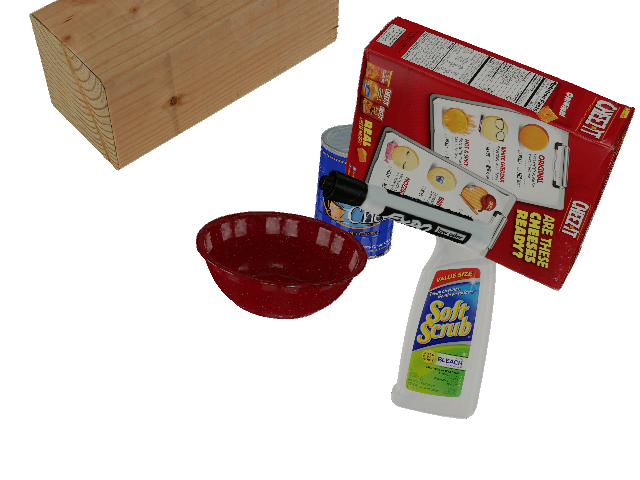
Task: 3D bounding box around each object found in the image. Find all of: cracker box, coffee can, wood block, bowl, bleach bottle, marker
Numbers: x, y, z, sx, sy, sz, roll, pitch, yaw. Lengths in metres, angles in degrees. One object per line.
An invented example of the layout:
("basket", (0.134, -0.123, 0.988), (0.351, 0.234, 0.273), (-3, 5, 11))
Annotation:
("cracker box", (0.133, -0.074, 0.897), (0.214, 0.164, 0.072), (25, 48, 16))
("coffee can", (0.046, -0.061, 1.330), (0.103, 0.140, 0.103), (4, 27, -2))
("wood block", (-0.091, -0.154, 0.775), (0.205, 0.090, 0.091), (-35, -28, -24))
("bowl", (-0.038, 0.029, 1.006), (0.162, 0.055, 0.162), (6, 24, -3))
("bleach bottle", (0.145, 0.071, 1.213), (0.103, 0.251, 0.068), (9, 14, 17))
("marker", (0.053, -0.019, 0.664), (0.121, 0.020, 0.020), (18, -7, -23))
